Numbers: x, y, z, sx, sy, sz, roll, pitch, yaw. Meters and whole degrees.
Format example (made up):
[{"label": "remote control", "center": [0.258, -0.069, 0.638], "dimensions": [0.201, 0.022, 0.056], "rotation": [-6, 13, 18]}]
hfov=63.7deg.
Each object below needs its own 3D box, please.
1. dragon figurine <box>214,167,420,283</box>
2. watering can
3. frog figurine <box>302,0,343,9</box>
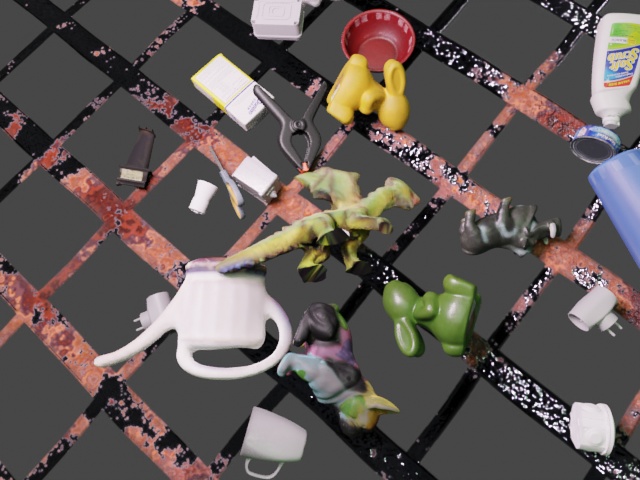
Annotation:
[{"label": "dragon figurine", "center": [0.003, -0.050, 1.003], "dimensions": [0.410, 0.119, 0.249], "rotation": [-5, 43, -4]}, {"label": "watering can", "center": [-0.222, 0.140, 0.950], "dimensions": [0.348, 0.102, 0.227], "rotation": [3, 73, -10]}, {"label": "frog figurine", "center": [0.003, -0.603, 1.207], "dimensions": [0.138, 0.124, 0.157], "rotation": [38, 116, 6]}]
